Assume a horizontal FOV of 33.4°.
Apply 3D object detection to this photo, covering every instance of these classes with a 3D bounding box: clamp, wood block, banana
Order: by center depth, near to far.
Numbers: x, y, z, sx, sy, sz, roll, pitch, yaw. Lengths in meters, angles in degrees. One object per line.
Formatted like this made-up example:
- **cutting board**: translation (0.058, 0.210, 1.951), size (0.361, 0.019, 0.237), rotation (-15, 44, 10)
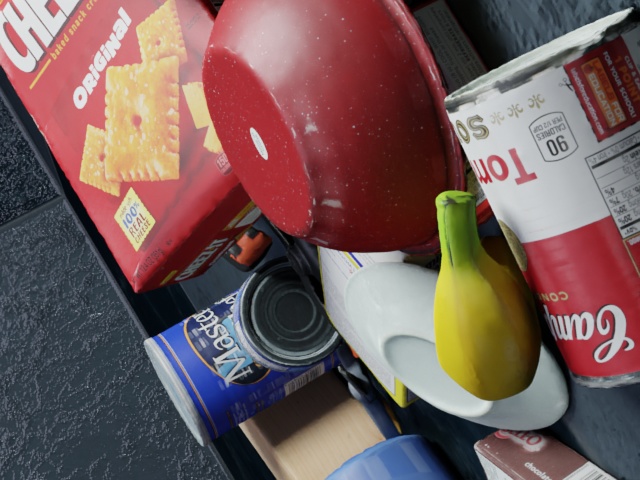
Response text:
- **banana**: translation (0.068, 0.026, 0.414), size (0.197, 0.037, 0.069), rotation (22, -107, -79)
- **clamp**: translation (-0.005, 0.001, 0.741), size (0.171, 0.039, 0.120), rotation (55, 170, 5)
- **clamp**: translation (-0.092, -0.016, 0.845), size (0.210, 0.036, 0.164), rotation (31, 167, 49)
- **wood block**: translation (-0.001, 0.184, 0.967), size (0.206, 0.090, 0.090), rotation (45, 159, 45)

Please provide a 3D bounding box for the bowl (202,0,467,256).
- **bowl**: translation (-0.006, -0.054, 0.470), size (0.162, 0.055, 0.162), rotation (49, 156, 30)

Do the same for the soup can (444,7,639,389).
- **soup can**: translation (0.091, -0.013, 0.341), size (0.102, 0.068, 0.069), rotation (63, 165, -7)

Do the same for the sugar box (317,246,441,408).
- **sugar box**: translation (0.037, 0.013, 0.612), size (0.093, 0.048, 0.176), rotation (50, 158, 31)

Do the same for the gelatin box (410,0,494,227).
- **gelatin box**: translation (0.055, -0.051, 0.464), size (0.089, 0.030, 0.073), rotation (59, 164, 7)

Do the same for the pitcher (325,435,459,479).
- **pitcher**: translation (0.097, 0.264, 0.751), size (0.243, 0.144, 0.149), rotation (57, 153, 28)

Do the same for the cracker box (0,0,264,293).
- **cracker box**: translation (-0.102, -0.101, 0.649), size (0.164, 0.071, 0.214), rotation (-42, 74, 35)

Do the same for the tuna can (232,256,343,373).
- **tuna can**: translation (-0.021, 0.056, 0.803), size (0.086, 0.086, 0.034), rotation (59, 164, 5)

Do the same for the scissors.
- **scissors**: translation (0.024, 0.095, 0.779), size (0.096, 0.016, 0.201), rotation (60, -179, 32)

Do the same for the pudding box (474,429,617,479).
- **pudding box**: translation (0.136, 0.156, 0.565), size (0.114, 0.039, 0.090), rotation (34, 150, 63)

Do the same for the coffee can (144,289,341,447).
- **coffee can**: translation (-0.065, 0.097, 0.915), size (0.103, 0.140, 0.103), rotation (54, 164, 23)
